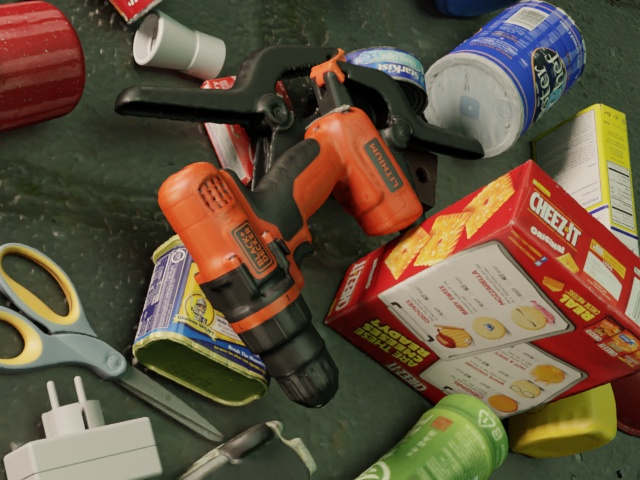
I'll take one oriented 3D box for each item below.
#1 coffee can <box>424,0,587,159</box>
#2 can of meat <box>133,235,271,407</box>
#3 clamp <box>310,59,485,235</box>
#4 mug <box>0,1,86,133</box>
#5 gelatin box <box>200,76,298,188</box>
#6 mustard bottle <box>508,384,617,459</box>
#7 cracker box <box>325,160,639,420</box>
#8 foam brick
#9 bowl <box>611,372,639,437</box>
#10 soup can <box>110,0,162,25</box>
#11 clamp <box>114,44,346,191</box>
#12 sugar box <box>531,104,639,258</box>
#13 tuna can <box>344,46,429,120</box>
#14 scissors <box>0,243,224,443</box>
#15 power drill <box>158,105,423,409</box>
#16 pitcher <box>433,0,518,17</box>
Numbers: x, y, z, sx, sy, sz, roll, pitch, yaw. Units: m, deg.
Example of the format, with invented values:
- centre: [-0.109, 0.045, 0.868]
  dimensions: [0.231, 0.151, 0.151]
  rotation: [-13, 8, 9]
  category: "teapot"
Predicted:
- centre: [0.173, -0.152, 1.000]
  dimensions: [0.103, 0.103, 0.140]
  rotation: [53, 50, -5]
  category: "coffee can"
- centre: [-0.075, 0.058, 0.747]
  dimensions: [0.102, 0.058, 0.084]
  rotation: [30, 49, -26]
  category: "can of meat"
- centre: [0.055, -0.071, 0.849]
  dimensions: [0.171, 0.039, 0.120]
  rotation: [34, 59, -23]
  category: "clamp"
- centre: [-0.221, -0.121, 0.720]
  dimensions: [0.117, 0.093, 0.081]
  rotation: [34, 36, 28]
  category: "mug"
- centre: [-0.051, -0.089, 0.856]
  dimensions: [0.073, 0.030, 0.089]
  rotation: [-17, 80, -39]
  category: "gelatin box"
- centre: [0.204, 0.085, 0.919]
  dimensions: [0.058, 0.096, 0.191]
  rotation: [19, 60, -28]
  category: "mustard bottle"
- centre: [0.134, 0.051, 0.807]
  dimensions: [0.164, 0.214, 0.072]
  rotation: [38, 51, -17]
  category: "cracker box"
- centre: [0.054, -0.054, 0.903]
  dimensions: [0.078, 0.051, 0.053]
  rotation: [22, 59, -27]
  category: "foam brick"
- centre: [0.312, 0.103, 1.017]
  dimensions: [0.161, 0.055, 0.162]
  rotation: [15, 62, -30]
  category: "bowl"
- centre: [-0.151, -0.225, 0.811]
  dimensions: [0.102, 0.069, 0.068]
  rotation: [52, 49, -17]
  category: "soup can"
- centre: [-0.050, -0.096, 0.813]
  dimensions: [0.164, 0.036, 0.209]
  rotation: [47, 52, -16]
  category: "clamp"
- centre: [0.249, -0.032, 1.007]
  dimensions: [0.048, 0.094, 0.176]
  rotation: [16, 62, -30]
  category: "sugar box"
- centre: [0.048, -0.128, 0.910]
  dimensions: [0.086, 0.086, 0.034]
  rotation: [12, 62, -32]
  category: "tuna can"
- centre: [-0.157, 0.090, 0.709]
  dimensions: [0.201, 0.016, 0.096]
  rotation: [50, 51, -7]
  category: "scissors"
- centre: [-0.005, 0.001, 0.752]
  dimensions: [0.187, 0.057, 0.184]
  rotation: [-40, 102, -43]
  category: "power drill"
- centre: [0.144, -0.351, 1.056]
  dimensions: [0.149, 0.145, 0.243]
  rotation: [-14, 80, 0]
  category: "pitcher"
